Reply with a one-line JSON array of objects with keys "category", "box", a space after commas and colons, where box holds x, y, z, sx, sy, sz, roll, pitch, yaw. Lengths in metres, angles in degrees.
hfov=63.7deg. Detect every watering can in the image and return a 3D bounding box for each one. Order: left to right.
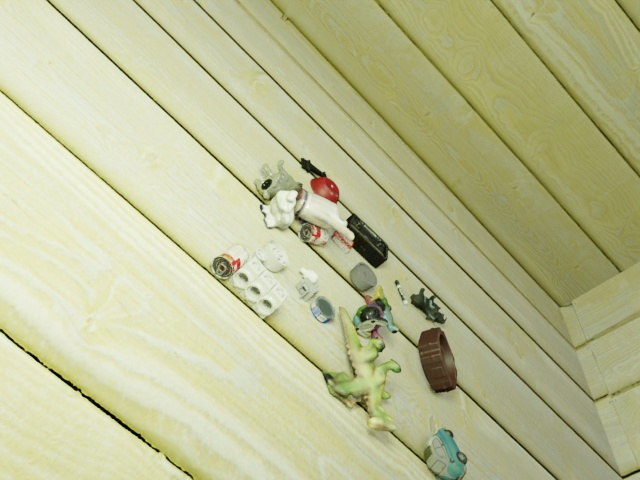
[{"category": "watering can", "box": [0.006, -0.094, 1.858, 0.223, 0.103, 0.352, 23, 11, -16]}]

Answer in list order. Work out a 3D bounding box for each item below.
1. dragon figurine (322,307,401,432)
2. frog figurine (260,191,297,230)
[{"category": "dragon figurine", "box": [0.107, 0.392, 1.559, 0.244, 0.120, 0.416, -7, 52, -49]}, {"category": "frog figurine", "box": [-0.121, -0.116, 1.783, 0.121, 0.157, 0.141, 37, 30, -26]}]
